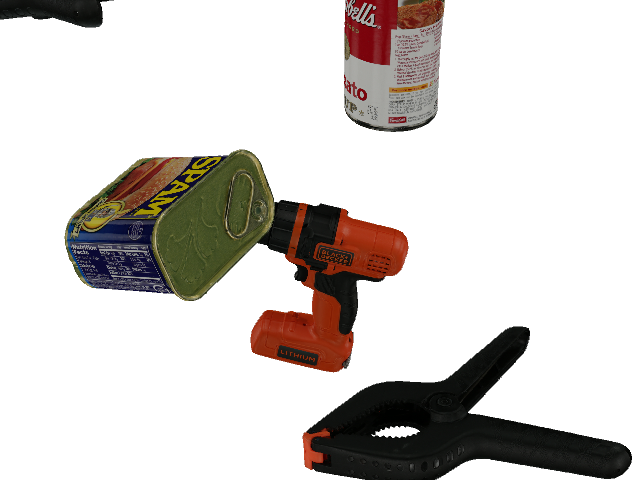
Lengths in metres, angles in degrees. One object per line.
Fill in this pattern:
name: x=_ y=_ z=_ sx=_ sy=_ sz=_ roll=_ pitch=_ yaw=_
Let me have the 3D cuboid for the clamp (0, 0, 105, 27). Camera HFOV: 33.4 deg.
clamp: x=-0.195 y=-0.188 z=0.798 sx=0.172 sy=0.039 sz=0.120 roll=12 pitch=24 yaw=28

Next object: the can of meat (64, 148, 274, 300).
can of meat: x=-0.092 y=-0.011 z=0.643 sx=0.084 sy=0.057 sz=0.102 roll=2 pitch=34 yaw=37

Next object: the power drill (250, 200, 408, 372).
power drill: x=-0.020 y=0.042 z=1.055 sx=0.184 sy=0.188 sz=0.057 roll=15 pitch=44 yaw=1

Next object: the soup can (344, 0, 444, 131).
soup can: x=0.050 y=-0.134 z=0.726 sx=0.068 sy=0.102 sz=0.068 roll=0 pitch=35 yaw=0

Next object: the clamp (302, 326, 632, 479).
clamp: x=0.089 y=0.121 z=0.752 sx=0.210 sy=0.036 sz=0.164 roll=-7 pitch=28 yaw=-6
